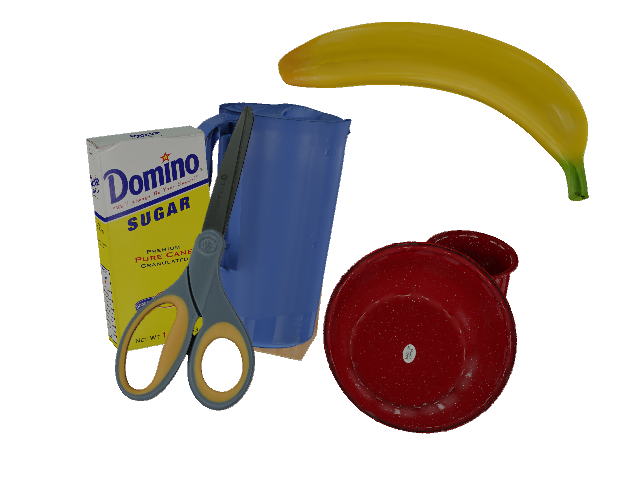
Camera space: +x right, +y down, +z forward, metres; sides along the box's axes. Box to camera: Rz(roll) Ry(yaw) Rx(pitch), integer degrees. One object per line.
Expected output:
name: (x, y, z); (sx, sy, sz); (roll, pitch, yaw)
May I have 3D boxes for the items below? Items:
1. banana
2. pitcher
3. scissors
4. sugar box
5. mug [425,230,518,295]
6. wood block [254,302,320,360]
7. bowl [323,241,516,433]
banana: (0.075, -0.092, 0.622); (0.198, 0.069, 0.037); (23, -13, 10)
pitcher: (-0.056, -0.018, 1.086); (0.149, 0.243, 0.145); (7, 12, 3)
scissors: (-0.058, 0.020, 0.682); (0.096, 0.201, 0.016); (29, -9, 7)
sugar box: (-0.138, -0.002, 0.893); (0.093, 0.176, 0.048); (-11, 18, -23)
mug: (0.141, 0.041, 1.074); (0.093, 0.081, 0.117); (-6, 32, -18)
wood block: (-0.047, 0.046, 1.461); (0.090, 0.206, 0.090); (11, 22, 10)
bowl: (0.074, 0.084, 0.857); (0.162, 0.162, 0.055); (0, 7, 15)
